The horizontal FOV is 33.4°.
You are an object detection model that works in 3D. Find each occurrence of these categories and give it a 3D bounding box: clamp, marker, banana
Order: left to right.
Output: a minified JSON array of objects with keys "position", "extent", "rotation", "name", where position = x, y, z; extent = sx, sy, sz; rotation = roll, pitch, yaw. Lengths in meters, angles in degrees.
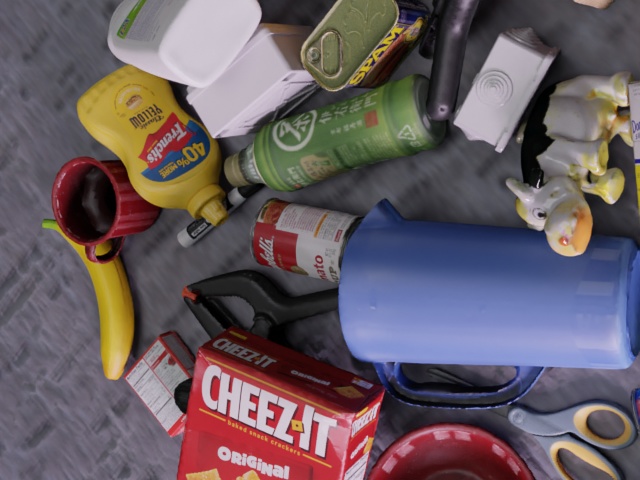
[{"position":[-0.241,0.053,1.178],"extent":[0.070,0.037,0.198],"rotation":[-28,80,30],"name":"banana"},{"position":[-0.101,-0.031,1.099],"extent":[0.121,0.020,0.020],"rotation":[-37,78,28],"name":"marker"},{"position":[-0.043,0.080,1.070],"extent":[0.210,0.036,0.165],"rotation":[30,110,20],"name":"clamp"},{"position":[0.112,-0.186,0.879],"extent":[0.039,0.120,0.172],"rotation":[2,137,-8],"name":"clamp"}]

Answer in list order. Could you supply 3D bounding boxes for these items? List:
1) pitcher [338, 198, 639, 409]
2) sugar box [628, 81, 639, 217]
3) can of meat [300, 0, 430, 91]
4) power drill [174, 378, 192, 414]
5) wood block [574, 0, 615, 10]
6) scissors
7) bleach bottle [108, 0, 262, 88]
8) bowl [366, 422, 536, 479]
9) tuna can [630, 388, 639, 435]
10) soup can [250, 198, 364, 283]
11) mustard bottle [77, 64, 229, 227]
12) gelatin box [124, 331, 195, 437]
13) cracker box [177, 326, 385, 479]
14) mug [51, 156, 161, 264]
[{"position":[0.148,0.058,0.914],"extent":[0.243,0.149,0.145],"rotation":[2,59,26],"name":"pitcher"},{"position":[0.298,-0.042,0.834],"extent":[0.093,0.048,0.176],"rotation":[-8,96,-10],"name":"sugar box"},{"position":[0.044,-0.183,0.961],"extent":[0.057,0.083,0.102],"rotation":[49,116,15],"name":"can of meat"},{"position":[-0.063,0.231,1.072],"extent":[0.185,0.057,0.188],"rotation":[6,110,32],"name":"power drill"},{"position":[0.185,-0.295,0.864],"extent":[0.090,0.090,0.206],"rotation":[-45,74,26],"name":"wood block"},{"position":[0.196,0.148,0.956],"extent":[0.202,0.016,0.096],"rotation":[40,112,19],"name":"scissors"},{"position":[-0.147,-0.208,1.022],"extent":[0.102,0.068,0.251],"rotation":[-54,29,-3],"name":"bleach bottle"},{"position":[0.120,0.250,0.967],"extent":[0.162,0.055,0.162],"rotation":[-4,70,10],"name":"bowl"},{"position":[0.288,0.155,0.866],"extent":[0.034,0.086,0.086],"rotation":[-28,82,27],"name":"tuna can"},{"position":[-0.007,0.001,1.022],"extent":[0.102,0.068,0.068],"rotation":[13,102,28],"name":"soup can"},{"position":[-0.157,-0.090,1.086],"extent":[0.192,0.096,0.058],"rotation":[50,160,14],"name":"mustard bottle"},{"position":[-0.159,0.154,1.150],"extent":[0.089,0.030,0.073],"rotation":[49,117,15],"name":"gelatin box"},{"position":[-0.046,0.209,0.980],"extent":[0.164,0.072,0.214],"rotation":[19,112,22],"name":"cracker box"},{"position":[-0.223,-0.032,1.132],"extent":[0.093,0.081,0.117],"rotation":[12,102,28],"name":"mug"}]
